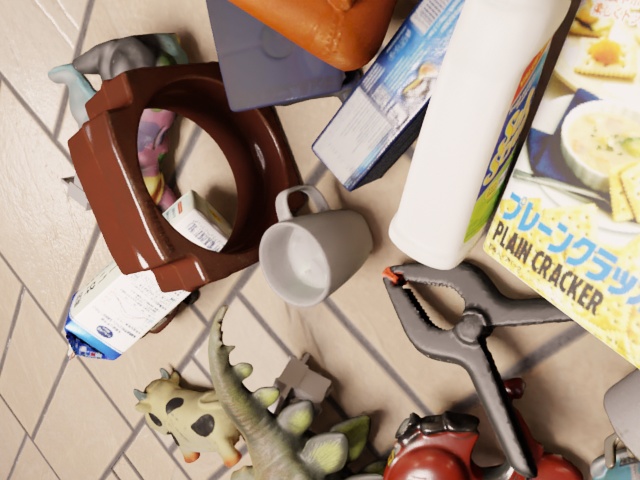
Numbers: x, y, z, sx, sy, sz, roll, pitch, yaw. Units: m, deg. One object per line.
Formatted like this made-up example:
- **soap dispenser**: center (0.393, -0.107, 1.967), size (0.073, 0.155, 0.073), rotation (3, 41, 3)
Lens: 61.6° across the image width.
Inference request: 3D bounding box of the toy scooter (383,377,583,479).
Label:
- **toy scooter**: center (0.146, 0.195, 0.504), size (0.184, 0.075, 0.135), rotation (-6, 99, 13)

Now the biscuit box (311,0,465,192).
- **biscuit box**: center (0.077, -0.130, 0.449), size (0.059, 0.063, 0.202), rotation (50, 128, 10)

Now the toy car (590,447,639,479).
- **toy car**: center (0.285, 0.252, 0.423), size (0.109, 0.103, 0.161), rotation (-31, 86, 40)

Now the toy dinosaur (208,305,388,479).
- **toy dinosaur**: center (-0.016, 0.272, 0.601), size (0.198, 0.105, 0.470), rotation (-31, 113, 13)

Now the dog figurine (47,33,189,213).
- **dog figurine**: center (-0.211, -0.113, 0.640), size (0.192, 0.108, 0.219), rotation (-6, 108, 35)

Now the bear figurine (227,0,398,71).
- **bear figurine**: center (0.034, -0.225, 0.374), size (0.132, 0.120, 0.195), rotation (32, 114, -2)

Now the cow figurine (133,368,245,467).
- **cow figurine**: center (-0.191, 0.252, 0.780), size (0.195, 0.085, 0.127), rotation (-14, 105, 41)

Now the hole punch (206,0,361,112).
- **hole punch**: center (-0.034, -0.180, 0.495), size (0.116, 0.092, 0.142), rotation (-4, 102, 33)

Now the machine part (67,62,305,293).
- **machine part**: center (-0.122, -0.063, 0.529), size (0.087, 0.201, 0.201), rotation (-13, 100, 41)

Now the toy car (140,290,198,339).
- **toy car**: center (-0.247, 0.111, 0.762), size (0.202, 0.089, 0.053), rotation (-27, 91, 38)

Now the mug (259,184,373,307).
- **mug**: center (-0.001, -0.002, 0.527), size (0.081, 0.107, 0.109), rotation (-24, 90, 39)

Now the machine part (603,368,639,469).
- **machine part**: center (0.288, 0.092, 0.371), size (0.079, 0.079, 0.243), rotation (42, 129, 15)
